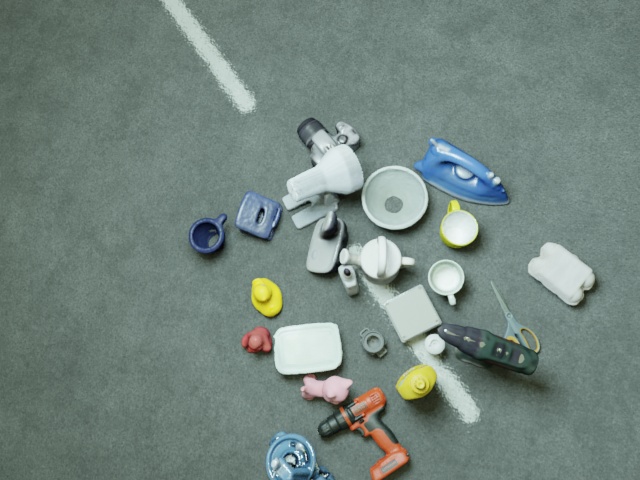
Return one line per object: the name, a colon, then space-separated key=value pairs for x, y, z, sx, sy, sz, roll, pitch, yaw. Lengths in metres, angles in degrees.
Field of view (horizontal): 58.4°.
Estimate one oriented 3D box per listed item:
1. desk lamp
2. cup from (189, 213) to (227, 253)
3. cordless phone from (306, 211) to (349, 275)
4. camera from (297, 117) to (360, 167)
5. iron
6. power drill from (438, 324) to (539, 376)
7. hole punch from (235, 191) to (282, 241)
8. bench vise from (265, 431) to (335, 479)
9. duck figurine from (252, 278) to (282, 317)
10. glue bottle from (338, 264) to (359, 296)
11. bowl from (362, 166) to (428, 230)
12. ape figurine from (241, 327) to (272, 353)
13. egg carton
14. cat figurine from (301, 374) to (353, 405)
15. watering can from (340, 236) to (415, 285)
desk lamp: x=0.003 y=-0.129 z=1.416 sx=0.203 sy=0.213 sz=0.118 roll=-28 pitch=78 yaw=-1
cup: x=-0.273 y=-0.014 z=1.476 sx=0.091 sy=0.095 sz=0.118 roll=38 pitch=84 yaw=11
cordless phone: x=0.013 y=0.005 z=1.403 sx=0.094 sy=0.185 sz=0.148 roll=10 pitch=80 yaw=7
camera: x=0.014 y=-0.268 z=1.501 sx=0.143 sy=0.101 sz=0.136 roll=-39 pitch=78 yaw=-3
iron: x=0.370 y=-0.173 z=1.432 sx=0.258 sy=0.141 sz=0.119 roll=29 pitch=82 yaw=10
power drill: x=0.370 y=0.248 z=1.313 sx=0.229 sy=0.208 sz=0.076 roll=17 pitch=81 yaw=8
hole punch: x=-0.157 y=-0.063 z=1.479 sx=0.101 sy=0.091 sz=0.109 roll=18 pitch=81 yaw=8
bench vise: x=-0.037 y=0.519 z=1.286 sx=0.207 sy=0.220 sz=0.121 roll=26 pitch=82 yaw=9
duck figurine: x=-0.139 y=0.141 z=1.439 sx=0.077 sy=0.086 sz=0.104 roll=-27 pitch=78 yaw=-1
glue bottle: x=0.069 y=0.089 z=1.388 sx=0.037 sy=0.173 sz=0.078 roll=-21 pitch=77 yaw=1
bowl: x=0.189 y=-0.101 z=1.466 sx=0.167 sy=0.075 sz=0.167 roll=-1 pitch=79 yaw=5
ape figurine: x=-0.156 y=0.251 z=1.415 sx=0.077 sy=0.092 sz=0.076 roll=31 pitch=83 yaw=10
egg carton: x=0.590 y=0.081 z=1.400 sx=0.150 sy=0.069 sz=0.107 roll=40 pitch=84 yaw=11
cat figurine: x=0.015 y=0.357 z=1.366 sx=0.127 sy=0.118 sz=0.067 roll=1 pitch=79 yaw=5
watering can: x=0.138 y=0.049 z=1.379 sx=0.173 sy=0.194 sz=0.101 roll=-18 pitch=78 yaw=1
